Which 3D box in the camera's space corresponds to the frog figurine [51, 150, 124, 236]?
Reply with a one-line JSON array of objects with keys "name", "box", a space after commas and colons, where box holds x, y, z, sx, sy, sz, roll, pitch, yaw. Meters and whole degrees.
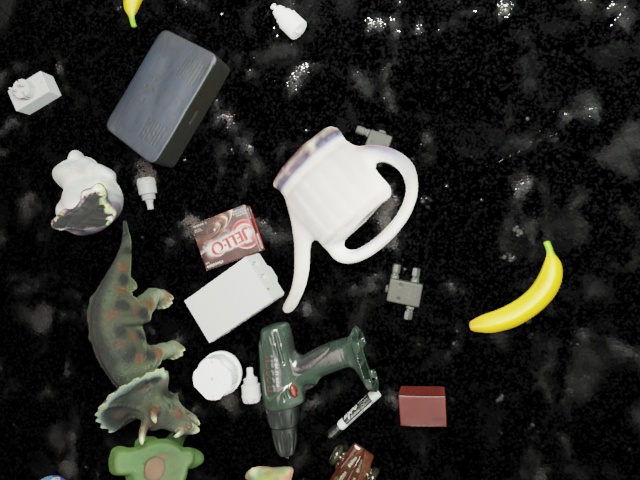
[{"name": "frog figurine", "box": [-0.453, -0.091, 0.990, 0.136, 0.121, 0.162, -53, 45, 14]}]

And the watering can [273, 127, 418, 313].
[{"name": "watering can", "box": [0.003, -0.045, 0.893, 0.344, 0.104, 0.225, -42, 81, 16]}]

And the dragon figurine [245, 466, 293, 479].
[{"name": "dragon figurine", "box": [-0.166, 0.549, 0.915, 0.405, 0.122, 0.246, -49, 63, 19]}]
